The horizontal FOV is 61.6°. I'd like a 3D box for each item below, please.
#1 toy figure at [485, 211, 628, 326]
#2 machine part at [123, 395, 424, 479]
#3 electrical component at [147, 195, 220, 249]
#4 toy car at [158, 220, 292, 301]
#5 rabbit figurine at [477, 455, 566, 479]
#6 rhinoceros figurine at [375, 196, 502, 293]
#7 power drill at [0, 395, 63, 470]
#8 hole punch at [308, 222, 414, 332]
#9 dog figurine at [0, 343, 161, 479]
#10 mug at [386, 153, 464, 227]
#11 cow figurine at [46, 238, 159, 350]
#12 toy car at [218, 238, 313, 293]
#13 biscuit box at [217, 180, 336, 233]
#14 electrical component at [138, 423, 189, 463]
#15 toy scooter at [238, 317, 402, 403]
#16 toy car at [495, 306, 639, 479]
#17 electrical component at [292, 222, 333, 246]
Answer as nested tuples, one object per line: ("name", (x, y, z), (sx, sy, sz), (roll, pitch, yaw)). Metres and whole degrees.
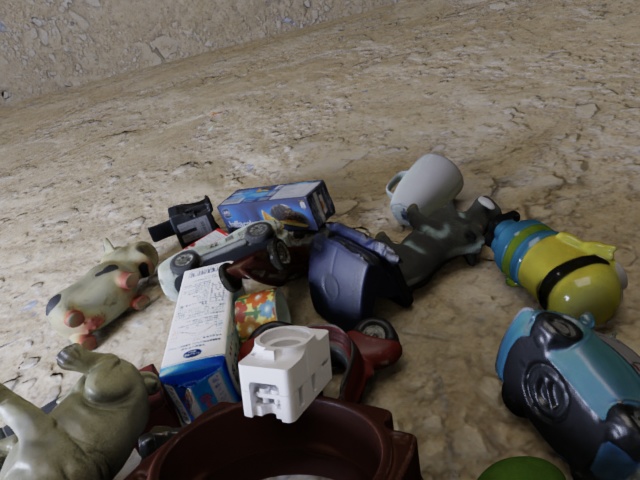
("toy figure", (0.259, 0.032, 0.614), (0.089, 0.082, 0.180), (-34, 39, -9))
("machine part", (-0.033, 0.199, 0.416), (0.201, 0.087, 0.201), (1, 14, 26))
("electrical component", (-0.236, -0.024, 0.930), (0.119, 0.074, 0.048), (-18, 31, -12))
("toy car", (-0.138, 0.031, 0.798), (0.202, 0.073, 0.056), (-23, 33, -10))
("rabbit figurine", (0.141, 0.218, 0.364), (0.159, 0.121, 0.170), (-6, 11, 7))
("rhinoceros figurine", (0.161, -0.002, 0.716), (0.190, 0.073, 0.112), (-33, 34, -25))
("power drill", (-0.311, 0.260, 0.517), (0.232, 0.085, 0.208), (-31, 38, -20))
("hole punch", (0.038, 0.050, 0.660), (0.092, 0.115, 0.142), (-38, 36, -17))
("dog figurine", (-0.194, 0.196, 0.457), (0.172, 0.121, 0.191), (-26, 43, -26))
("mug", (0.148, -0.075, 0.830), (0.110, 0.080, 0.107), (21, 55, 36))
("cow figurine", (-0.327, 0.070, 0.823), (0.127, 0.085, 0.195), (16, 44, 32))
("toy car", (-0.054, 0.034, 0.701), (0.089, 0.053, 0.202), (-22, -6, 18))
("biscuit box", (-0.076, -0.051, 0.888), (0.203, 0.062, 0.059), (-2, 31, 38))
("electrical component", (-0.135, 0.215, 0.485), (0.045, 0.102, 0.078), (-4, -1, -3))
("toy scooter", (-0.003, 0.143, 0.566), (0.184, 0.075, 0.135), (-7, 34, 7))
("toy car", (0.235, 0.128, 0.457), (0.103, 0.109, 0.162), (-9, 37, -22))
("electrical component", (-0.002, -0.003, 0.839), (0.094, 0.021, 0.063), (-4, 34, 18))
